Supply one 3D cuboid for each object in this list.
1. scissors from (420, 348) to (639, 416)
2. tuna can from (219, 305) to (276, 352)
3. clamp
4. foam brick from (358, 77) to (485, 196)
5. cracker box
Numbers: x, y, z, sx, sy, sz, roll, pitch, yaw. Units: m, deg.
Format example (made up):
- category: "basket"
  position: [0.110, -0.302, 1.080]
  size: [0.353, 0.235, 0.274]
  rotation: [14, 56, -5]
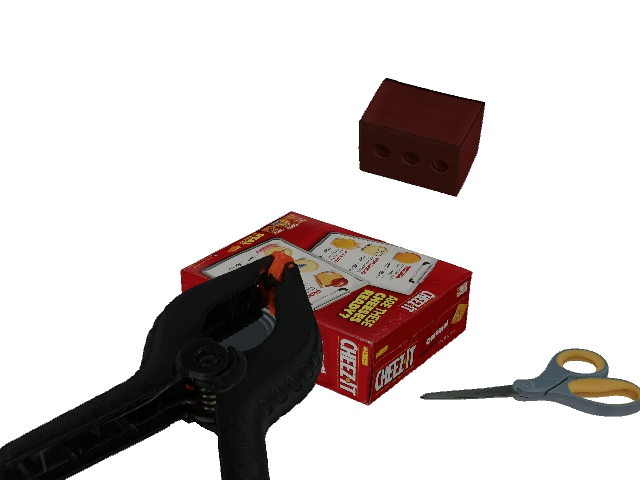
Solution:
- category: "scissors"
  position: [0.182, 0.121, 0.938]
  size: [0.201, 0.016, 0.096]
  rotation: [7, 27, -5]
- category: "tuna can"
  position: [-0.063, 0.081, 0.764]
  size: [0.086, 0.034, 0.086]
  rotation: [-6, 40, 5]
- category: "clamp"
  position: [-0.041, 0.069, 0.450]
  size: [0.120, 0.039, 0.171]
  rotation: [26, 48, 19]
- category: "foam brick"
  position: [0.073, -0.075, 0.774]
  size: [0.078, 0.051, 0.053]
  rotation: [16, -39, 16]
- category: "cracker box"
  position: [0.005, 0.055, 0.976]
  size: [0.214, 0.072, 0.163]
  rotation: [19, 32, 33]
